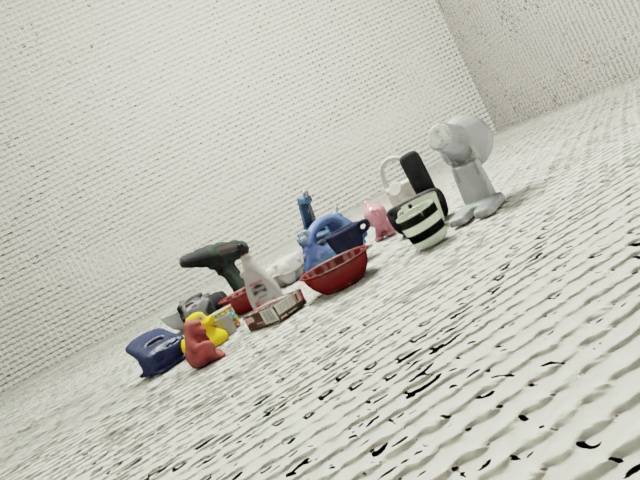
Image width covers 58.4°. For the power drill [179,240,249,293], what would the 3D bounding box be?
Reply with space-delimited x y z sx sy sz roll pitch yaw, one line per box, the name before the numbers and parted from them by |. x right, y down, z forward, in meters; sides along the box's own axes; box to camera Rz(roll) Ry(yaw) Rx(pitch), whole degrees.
power drill | -0.296 0.103 1.764 0.230 0.208 0.075 -31 6 -40

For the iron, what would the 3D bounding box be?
iron | 0.014 0.005 1.514 0.118 0.141 0.259 -23 6 39

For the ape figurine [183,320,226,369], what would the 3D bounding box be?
ape figurine | -0.233 0.196 1.108 0.076 0.092 0.078 -26 5 6

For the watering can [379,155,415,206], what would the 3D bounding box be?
watering can | 0.231 -0.140 1.572 0.101 0.194 0.173 -27 5 1

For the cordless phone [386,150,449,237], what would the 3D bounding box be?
cordless phone | 0.218 -0.113 1.398 0.147 0.185 0.094 -26 5 10

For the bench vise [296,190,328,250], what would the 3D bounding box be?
bench vise | -0.034 -0.035 1.736 0.206 0.220 0.122 -23 7 42

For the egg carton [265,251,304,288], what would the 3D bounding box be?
egg carton | -0.095 0.088 1.665 0.107 0.069 0.150 -25 5 25

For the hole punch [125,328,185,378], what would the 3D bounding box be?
hole punch | -0.361 0.246 1.283 0.100 0.091 0.109 -22 7 43

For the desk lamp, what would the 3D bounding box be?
desk lamp | 0.312 -0.161 1.229 0.117 0.213 0.204 -24 6 34

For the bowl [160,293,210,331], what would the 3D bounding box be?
bowl | -0.398 0.231 1.756 0.167 0.075 0.167 -27 5 3

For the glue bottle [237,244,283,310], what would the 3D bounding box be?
glue bottle | -0.150 0.087 1.334 0.078 0.173 0.037 -26 5 10

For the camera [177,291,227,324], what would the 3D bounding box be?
camera | -0.318 0.189 1.603 0.137 0.101 0.143 -30 5 -28

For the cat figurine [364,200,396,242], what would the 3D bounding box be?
cat figurine | 0.163 -0.063 1.582 0.067 0.118 0.128 -25 5 24

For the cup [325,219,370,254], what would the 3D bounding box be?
cup | 0.082 0.009 1.381 0.118 0.095 0.091 -28 5 -15

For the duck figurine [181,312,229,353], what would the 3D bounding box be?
duck figurine | -0.263 0.202 1.253 0.104 0.086 0.077 -26 5 7
